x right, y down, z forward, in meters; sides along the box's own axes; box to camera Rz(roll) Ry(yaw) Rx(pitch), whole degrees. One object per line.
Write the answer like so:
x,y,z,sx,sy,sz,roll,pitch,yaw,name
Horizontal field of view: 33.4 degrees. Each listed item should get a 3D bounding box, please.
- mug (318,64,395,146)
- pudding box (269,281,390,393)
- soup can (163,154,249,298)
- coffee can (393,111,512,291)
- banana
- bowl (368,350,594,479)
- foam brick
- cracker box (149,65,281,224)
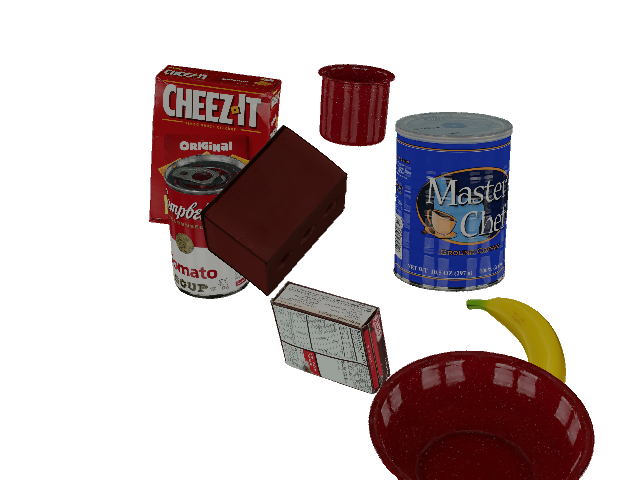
0.048,-0.168,1.310,0.093,0.081,0.117,17,26,28,mug
0.010,0.097,1.066,0.114,0.090,0.039,13,41,30,pudding box
-0.092,-0.012,0.885,0.068,0.102,0.068,0,30,0,soup can
0.118,-0.037,0.960,0.103,0.140,0.103,0,18,0,coffee can
0.221,0.116,1.135,0.069,0.037,0.198,-26,35,1,banana
0.116,0.153,0.785,0.162,0.055,0.162,-1,35,0,bowl
-0.027,-0.017,0.639,0.051,0.078,0.053,36,-20,15,foam brick
-0.147,-0.121,1.472,0.164,0.214,0.072,8,22,5,cracker box
